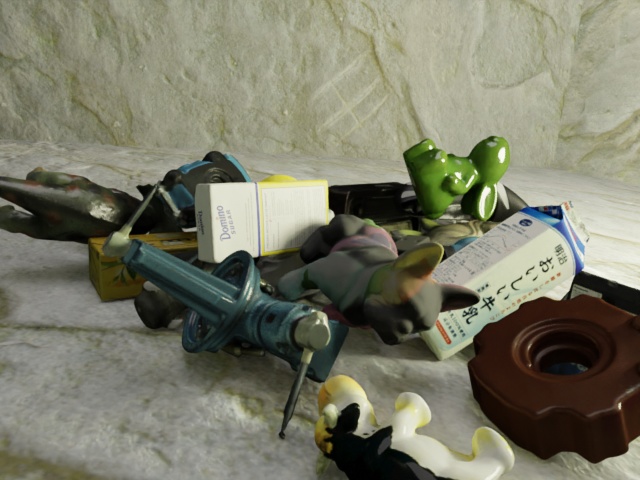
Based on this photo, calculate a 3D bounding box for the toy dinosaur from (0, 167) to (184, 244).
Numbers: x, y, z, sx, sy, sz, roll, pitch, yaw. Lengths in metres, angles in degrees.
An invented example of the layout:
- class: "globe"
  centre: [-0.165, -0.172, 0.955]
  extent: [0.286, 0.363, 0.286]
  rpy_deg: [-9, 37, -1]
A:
- class: "toy dinosaur"
  centre: [-0.342, -0.043, 0.824]
  extent: [0.192, 0.131, 0.404]
  rpy_deg: [3, 2, 20]

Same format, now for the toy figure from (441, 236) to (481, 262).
- class: "toy figure"
  centre: [0.240, 0.032, 0.735]
  extent: [0.180, 0.089, 0.082]
  rpy_deg: [6, -8, -16]

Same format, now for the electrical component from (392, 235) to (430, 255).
- class: "electrical component"
  centre: [0.133, 0.012, 0.799]
  extent: [0.063, 0.021, 0.094]
  rpy_deg: [-28, 24, -38]

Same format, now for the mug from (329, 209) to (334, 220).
- class: "mug"
  centre: [-0.002, -0.003, 0.916]
  extent: [0.081, 0.107, 0.109]
  rpy_deg: [12, 18, 22]

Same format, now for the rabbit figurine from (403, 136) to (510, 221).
- class: "rabbit figurine"
  centre: [0.248, -0.108, 0.915]
  extent: [0.170, 0.159, 0.121]
  rpy_deg: [-21, 13, 4]

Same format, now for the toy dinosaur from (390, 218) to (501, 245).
- class: "toy dinosaur"
  centre: [0.207, 0.033, 0.878]
  extent: [0.199, 0.105, 0.471]
  rpy_deg: [5, 15, 32]

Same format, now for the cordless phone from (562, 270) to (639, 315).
- class: "cordless phone"
  centre: [0.437, 0.106, 0.738]
  extent: [0.184, 0.088, 0.147]
  rpy_deg: [9, 10, -32]

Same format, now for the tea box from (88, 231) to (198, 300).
- class: "tea box"
  centre: [-0.239, 0.032, 0.779]
  extent: [0.169, 0.068, 0.098]
  rpy_deg: [-5, 15, -29]

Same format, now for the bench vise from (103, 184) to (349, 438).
- class: "bench vise"
  centre: [-0.098, 0.062, 0.531]
  extent: [0.240, 0.129, 0.224]
  rpy_deg: [35, -7, -25]

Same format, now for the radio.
- class: "radio"
  centre: [0.105, -0.044, 1.058]
  extent: [0.229, 0.131, 0.073]
  rpy_deg: [-8, 17, -41]

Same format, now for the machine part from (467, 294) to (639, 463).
- class: "machine part"
  centre: [0.229, 0.118, 0.501]
  extent: [0.179, 0.056, 0.179]
  rpy_deg: [-18, 24, 9]

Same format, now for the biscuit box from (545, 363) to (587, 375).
- class: "biscuit box"
  centre: [0.274, 0.122, 0.620]
  extent: [0.063, 0.059, 0.203]
  rpy_deg: [-1, 15, -23]

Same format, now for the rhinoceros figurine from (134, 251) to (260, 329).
- class: "rhinoceros figurine"
  centre: [-0.153, 0.048, 0.694]
  extent: [0.112, 0.073, 0.190]
  rpy_deg: [1, 27, 45]

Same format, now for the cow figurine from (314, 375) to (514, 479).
- class: "cow figurine"
  centre: [0.047, 0.161, 0.393]
  extent: [0.168, 0.068, 0.098]
  rpy_deg: [16, 24, 38]

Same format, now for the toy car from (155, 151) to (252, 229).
- class: "toy car"
  centre: [-0.184, -0.062, 0.840]
  extent: [0.161, 0.109, 0.103]
  rpy_deg: [-32, -7, -44]

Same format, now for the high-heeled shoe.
- class: "high-heeled shoe"
  centre: [0.266, -0.062, 0.999]
  extent: [0.249, 0.086, 0.145]
  rpy_deg: [17, 31, 23]

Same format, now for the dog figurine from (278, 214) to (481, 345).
- class: "dog figurine"
  centre: [0.073, 0.035, 0.607]
  extent: [0.219, 0.108, 0.191]
  rpy_deg: [-14, 33, 46]
